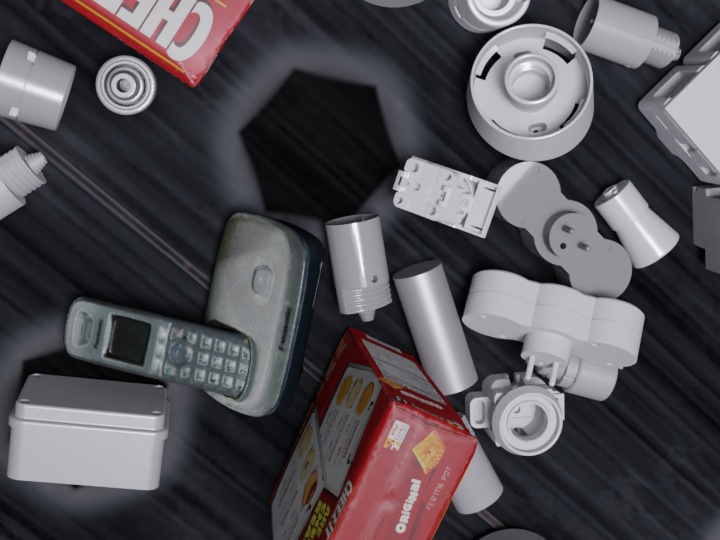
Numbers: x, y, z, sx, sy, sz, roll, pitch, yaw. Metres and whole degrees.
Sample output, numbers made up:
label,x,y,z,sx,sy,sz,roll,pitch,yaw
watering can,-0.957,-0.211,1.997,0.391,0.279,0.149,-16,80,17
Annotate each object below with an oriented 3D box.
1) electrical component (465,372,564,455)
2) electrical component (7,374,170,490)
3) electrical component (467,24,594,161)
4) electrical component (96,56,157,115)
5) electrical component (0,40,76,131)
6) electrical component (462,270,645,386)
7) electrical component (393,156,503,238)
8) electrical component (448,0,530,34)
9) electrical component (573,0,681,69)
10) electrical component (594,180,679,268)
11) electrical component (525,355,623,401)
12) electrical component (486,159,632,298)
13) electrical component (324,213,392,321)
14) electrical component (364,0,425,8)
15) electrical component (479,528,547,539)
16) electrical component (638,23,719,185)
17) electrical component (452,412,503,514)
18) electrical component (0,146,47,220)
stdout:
label,x,y,z,sx,sy,sz,roll,pitch,yaw
electrical component,0.130,0.116,0.870,0.078,0.057,0.058,-4,100,-8
electrical component,-0.202,0.120,0.809,0.113,0.078,0.057,7,102,-10
electrical component,0.131,-0.135,0.817,0.099,0.064,0.099,-1,80,7
electrical component,-0.169,-0.133,0.776,0.043,0.062,0.043,-2,100,-9
electrical component,-0.234,-0.131,0.772,0.047,0.055,0.055,18,97,-15
electrical component,0.147,0.054,0.839,0.138,0.052,0.073,14,70,5
electrical component,0.061,-0.057,0.818,0.081,0.064,0.042,22,98,30
electrical component,0.099,-0.208,0.812,0.055,0.047,0.055,-2,100,-9
electrical component,0.212,-0.180,0.837,0.081,0.043,0.043,17,97,-11
electrical component,0.220,-0.040,0.865,0.044,0.044,0.065,-39,98,0
electrical component,0.173,0.080,0.879,0.078,0.040,0.040,15,97,-11
electrical component,0.160,-0.029,0.840,0.052,0.073,0.138,-45,103,1
electrical component,0.000,0.000,0.836,0.043,0.043,0.081,-11,101,-7
electrical component,0.030,-0.249,0.788,0.108,0.060,0.108,-2,100,-8
electrical component,0.129,0.268,0.895,0.108,0.060,0.108,-2,100,-9
electrical component,0.307,-0.149,0.848,0.150,0.061,0.089,-45,103,1
electrical component,0.079,0.153,0.876,0.043,0.043,0.081,-29,103,-3
electrical component,-0.265,-0.061,0.784,0.081,0.043,0.043,-33,103,-2
